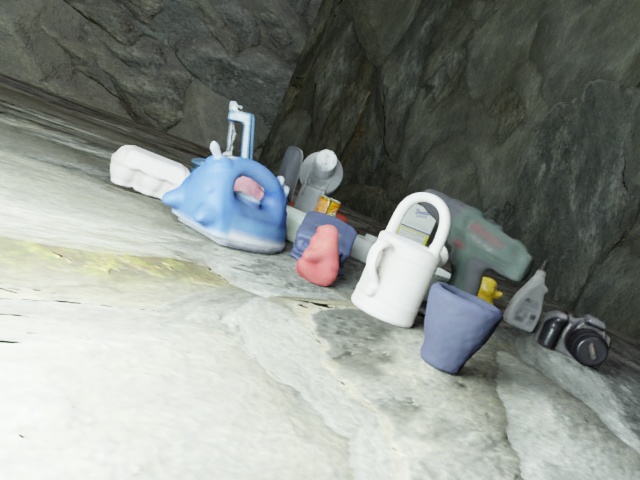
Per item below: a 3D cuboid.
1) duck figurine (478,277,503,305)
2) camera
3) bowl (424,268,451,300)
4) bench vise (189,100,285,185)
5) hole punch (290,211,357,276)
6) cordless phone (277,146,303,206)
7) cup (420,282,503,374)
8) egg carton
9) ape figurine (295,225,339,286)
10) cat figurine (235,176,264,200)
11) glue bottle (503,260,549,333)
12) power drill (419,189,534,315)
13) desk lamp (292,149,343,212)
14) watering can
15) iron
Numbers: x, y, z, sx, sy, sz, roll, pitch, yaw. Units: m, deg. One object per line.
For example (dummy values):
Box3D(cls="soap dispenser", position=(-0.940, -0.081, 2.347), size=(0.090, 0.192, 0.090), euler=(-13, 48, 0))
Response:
Box3D(cls="duck figurine", position=(0.362, 0.123, 1.292), size=(0.104, 0.086, 0.077), euler=(22, 7, -8))
Box3D(cls="camera", position=(0.542, 0.204, 1.199), size=(0.143, 0.101, 0.137), euler=(25, 7, 12))
Box3D(cls="bowl", position=(0.178, 0.077, 1.089), size=(0.167, 0.075, 0.167), euler=(23, 7, -3))
Box3D(cls="bench vise", position=(-0.162, -0.159, 1.178), size=(0.208, 0.220, 0.121), euler=(20, 8, -26))
Box3D(cls="hole punch", position=(0.009, 0.004, 1.033), size=(0.108, 0.091, 0.101), euler=(23, 7, 0))
Box3D(cls="cordless phone", position=(-0.107, -0.136, 1.325), size=(0.147, 0.185, 0.094), euler=(28, 9, 37))
Box3D(cls="cup", position=(0.157, 0.108, 0.706), size=(0.092, 0.095, 0.117), euler=(21, 7, -18))
Box3D(cls="egg carton", position=(-0.303, -0.119, 1.037), size=(0.151, 0.069, 0.107), euler=(20, 7, -22))
Box3D(cls="ape figurine", position=(0.001, 0.019, 0.882), size=(0.076, 0.092, 0.078), euler=(27, 8, 31))
Box3D(cls="cat figurine", position=(-0.145, -0.077, 1.037), size=(0.067, 0.118, 0.127), euler=(20, 7, -23))
Box3D(cls="glue bottle", position=(0.497, 0.126, 1.345), size=(0.078, 0.173, 0.037), euler=(22, 7, -9))
Box3D(cls="power drill", position=(0.236, 0.042, 0.990), size=(0.228, 0.208, 0.076), euler=(27, 8, 29))
Box3D(cls="desk lamp", position=(-0.013, -0.137, 1.522), size=(0.118, 0.213, 0.203), euler=(23, 7, -2))
Box3D(cls="watering can", position=(0.132, 0.022, 0.859), size=(0.100, 0.194, 0.173), euler=(25, 7, 17))
Box3D(cls="iron", position=(-0.116, -0.063, 0.924), size=(0.118, 0.141, 0.259), euler=(28, 8, 33))
